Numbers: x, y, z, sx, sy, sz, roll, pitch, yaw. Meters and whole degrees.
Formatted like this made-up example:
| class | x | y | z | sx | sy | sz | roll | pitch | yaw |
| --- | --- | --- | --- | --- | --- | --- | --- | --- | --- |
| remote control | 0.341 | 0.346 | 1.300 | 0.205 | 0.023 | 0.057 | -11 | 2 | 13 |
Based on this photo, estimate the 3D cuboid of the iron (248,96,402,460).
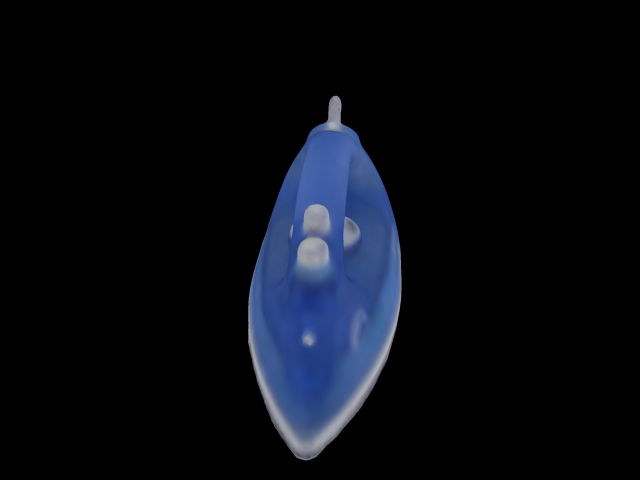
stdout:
| class | x | y | z | sx | sy | sz | roll | pitch | yaw |
| --- | --- | --- | --- | --- | --- | --- | --- | --- | --- |
| iron | 0.004 | 0.001 | 0.400 | 0.118 | 0.141 | 0.258 | 2 | 31 | 4 |
